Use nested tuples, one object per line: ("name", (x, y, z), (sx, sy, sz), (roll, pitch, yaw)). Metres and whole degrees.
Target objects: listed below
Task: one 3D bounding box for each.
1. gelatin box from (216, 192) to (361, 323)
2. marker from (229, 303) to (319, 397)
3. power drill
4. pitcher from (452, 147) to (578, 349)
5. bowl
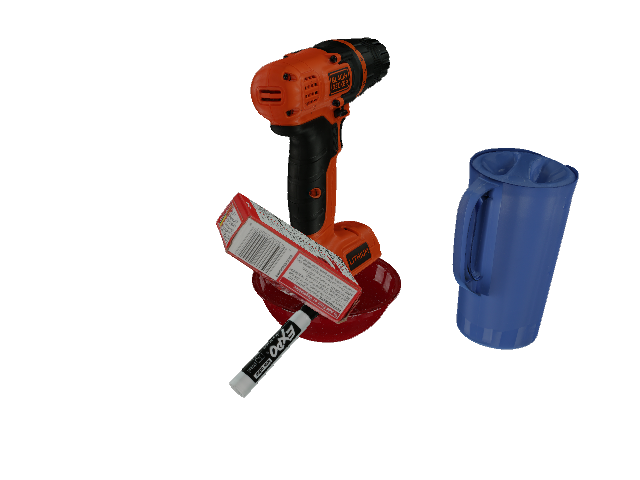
("gelatin box", (-0.021, 0.011, 0.677), (0.089, 0.030, 0.073), (34, 6, -16))
("marker", (-0.035, 0.091, 0.958), (0.121, 0.020, 0.020), (-47, 19, -18))
("power drill", (0.010, -0.068, 0.871), (0.057, 0.188, 0.184), (4, 19, 30))
("pitcher", (0.233, 0.015, 1.353), (0.149, 0.243, 0.145), (5, 25, 0))
("bowl", (0.006, 0.064, 1.163), (0.162, 0.055, 0.162), (2, 27, -1))
